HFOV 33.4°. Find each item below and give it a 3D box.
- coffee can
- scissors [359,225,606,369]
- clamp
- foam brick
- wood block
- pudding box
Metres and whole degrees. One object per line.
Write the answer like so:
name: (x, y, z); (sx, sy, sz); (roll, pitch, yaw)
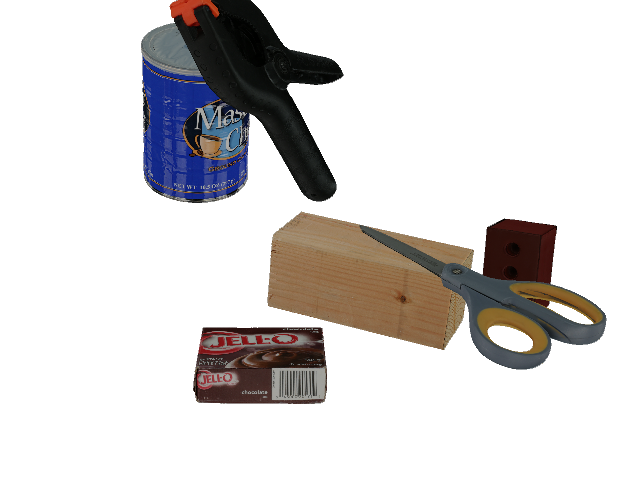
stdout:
coffee can: (-0.117, -0.122, 1.010); (0.103, 0.140, 0.103); (4, 35, -3)
scissors: (0.090, 0.036, 0.722); (0.202, 0.016, 0.096); (18, 35, 29)
clamp: (-0.036, -0.102, 0.723); (0.039, 0.120, 0.171); (-24, -32, 30)
foam brick: (0.180, 0.024, 0.970); (0.053, 0.078, 0.051); (9, 16, 26)
wood block: (0.054, 0.042, 1.186); (0.206, 0.091, 0.090); (13, 24, 18)
pudding box: (-0.052, 0.108, 0.936); (0.113, 0.039, 0.090); (2, 18, -3)
